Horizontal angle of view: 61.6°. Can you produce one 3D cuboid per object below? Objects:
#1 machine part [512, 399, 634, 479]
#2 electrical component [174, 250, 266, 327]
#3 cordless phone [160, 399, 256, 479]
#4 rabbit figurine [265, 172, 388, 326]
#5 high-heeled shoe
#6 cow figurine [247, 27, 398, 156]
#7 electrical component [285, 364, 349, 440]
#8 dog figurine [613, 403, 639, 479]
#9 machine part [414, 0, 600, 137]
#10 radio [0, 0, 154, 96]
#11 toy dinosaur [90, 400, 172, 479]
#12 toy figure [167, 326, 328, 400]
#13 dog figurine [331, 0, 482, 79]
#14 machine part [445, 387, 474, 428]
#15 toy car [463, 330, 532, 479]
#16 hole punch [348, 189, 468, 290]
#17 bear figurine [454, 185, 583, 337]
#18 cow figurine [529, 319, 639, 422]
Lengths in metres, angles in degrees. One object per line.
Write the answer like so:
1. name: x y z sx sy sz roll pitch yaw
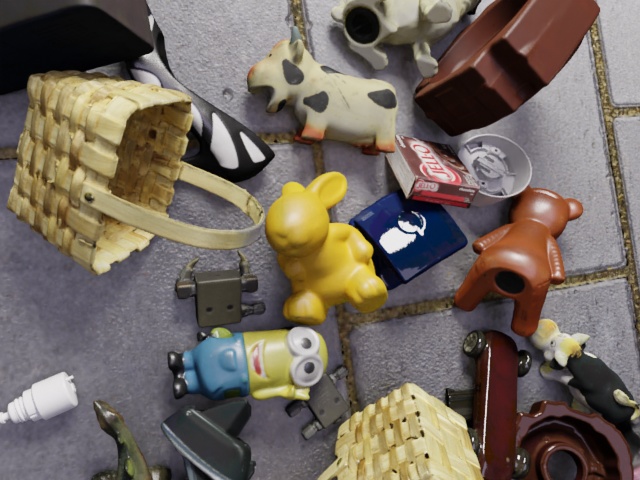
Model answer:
1. machine part: 0.325 0.306 0.723 0.179 0.056 0.179 -1 71 2
2. electrical component: -0.119 0.058 0.636 0.102 0.045 0.078 -10 118 -16
3. cordless phone: -0.102 0.263 0.549 0.089 0.146 0.184 -9 71 -9
4. rabbit figurine: -0.001 -0.002 0.605 0.122 0.173 0.162 -10 61 23
5. high-heeled shoe: -0.142 -0.185 0.623 0.145 0.086 0.248 -12 100 -12
6. cow figurine: 0.005 -0.182 0.673 0.195 0.085 0.127 9 89 -14
7. electrical component: 0.006 0.201 0.674 0.094 0.021 0.063 -36 97 -18
8. dog figurine: 0.478 0.346 0.772 0.191 0.108 0.219 39 72 -13
9. machine part: 0.232 -0.236 0.688 0.087 0.201 0.201 40 75 -14
10. radio: -0.286 -0.205 0.514 0.230 0.131 0.073 -9 91 14
11. toy dinosaur: -0.172 0.388 0.511 0.105 0.198 0.471 -10 87 -15
12. toy figure: -0.079 0.139 0.623 0.180 0.089 0.082 -7 103 -10
13. dog figurine: 0.124 -0.324 0.731 0.172 0.121 0.190 26 51 3
14. machine part: 0.207 0.269 0.722 0.084 0.039 0.139 4 75 -22
15. toy car: 0.226 0.212 0.699 0.089 0.053 0.202 23 56 -12
16. hole punch: 0.111 -0.006 0.692 0.142 0.092 0.115 -30 91 -14
17. bear figurine: 0.278 0.013 0.744 0.120 0.131 0.196 22 43 18
18. cow figurine: 0.367 0.184 0.753 0.068 0.098 0.167 -44 99 -10
